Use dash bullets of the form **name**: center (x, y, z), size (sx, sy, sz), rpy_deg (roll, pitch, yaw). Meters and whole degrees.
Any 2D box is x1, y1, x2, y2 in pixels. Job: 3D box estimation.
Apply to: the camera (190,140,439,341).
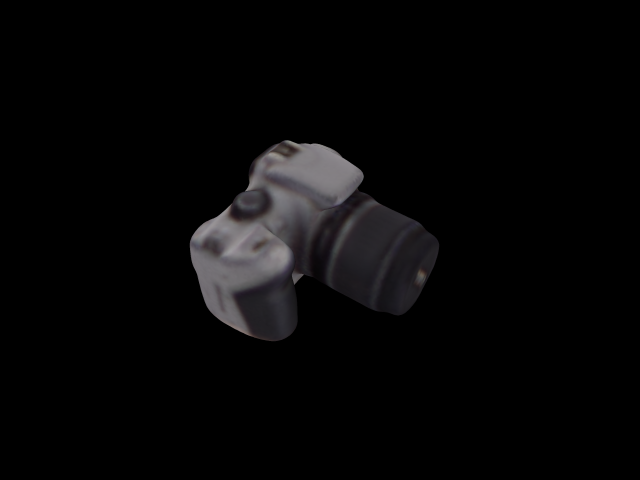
- **camera**: center (0.004, 0.001, 0.400), size (0.136, 0.101, 0.143), rpy_deg (27, 53, 22)
